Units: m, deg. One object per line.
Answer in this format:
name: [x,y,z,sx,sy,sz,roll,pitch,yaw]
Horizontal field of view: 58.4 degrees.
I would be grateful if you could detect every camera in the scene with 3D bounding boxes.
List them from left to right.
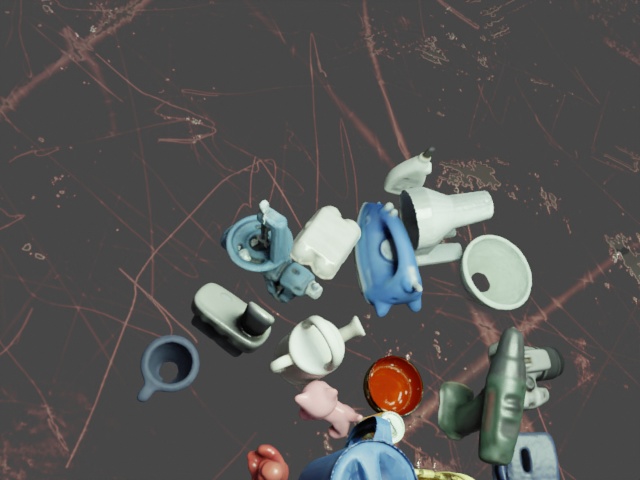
camera: [0.432,0.267,1.157,0.137,0.100,0.143,-1,68,-19]

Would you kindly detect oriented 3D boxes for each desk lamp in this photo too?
desk lamp: [0.237,-0.032,1.156,0.204,0.213,0.118,-6,70,-21]

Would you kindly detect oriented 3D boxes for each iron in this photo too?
iron: [0.141,0.015,1.143,0.119,0.141,0.258,-6,70,-21]

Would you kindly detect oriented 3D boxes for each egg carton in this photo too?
egg carton: [0.010,0.004,1.143,0.107,0.069,0.150,35,61,-2]

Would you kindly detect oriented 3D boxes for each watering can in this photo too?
watering can: [-0.004,0.182,0.990,0.101,0.194,0.173,43,61,3]

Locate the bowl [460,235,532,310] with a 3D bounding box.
bowl: [0.364,0.078,1.231,0.168,0.074,0.167,7,65,-16]

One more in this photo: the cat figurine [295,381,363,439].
cat figurine: [0.014,0.288,0.994,0.128,0.117,0.067,29,61,-5]

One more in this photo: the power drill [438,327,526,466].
power drill: [0.296,0.289,1.039,0.076,0.208,0.229,15,64,-12]

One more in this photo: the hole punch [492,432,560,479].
hole punch: [0.384,0.420,1.080,0.101,0.091,0.108,6,66,-16]

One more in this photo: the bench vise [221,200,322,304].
bench vise: [-0.071,0.013,1.026,0.207,0.219,0.121,24,62,-8]

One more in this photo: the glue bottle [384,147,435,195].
glue bottle: [0.201,-0.149,1.217,0.078,0.173,0.037,12,64,-14]

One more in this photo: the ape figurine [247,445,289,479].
ape figurine: [-0.083,0.378,0.936,0.076,0.092,0.078,31,61,-4]

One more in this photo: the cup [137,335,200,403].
cup: [-0.257,0.222,0.942,0.091,0.095,0.118,37,61,-1]

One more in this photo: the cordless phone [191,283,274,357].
cordless phone: [-0.143,0.119,0.974,0.147,0.185,0.094,34,61,-2]
